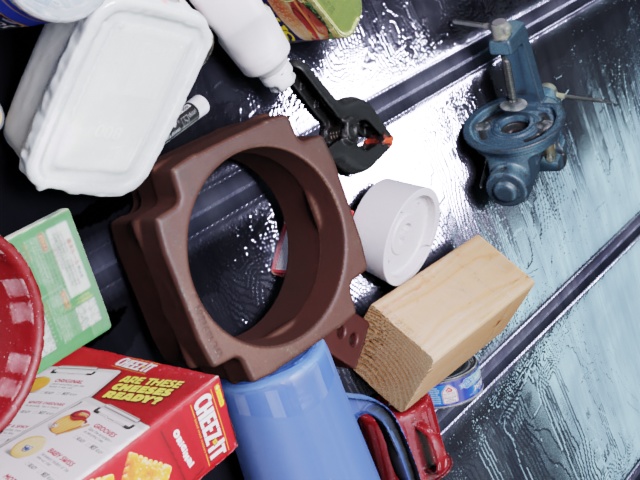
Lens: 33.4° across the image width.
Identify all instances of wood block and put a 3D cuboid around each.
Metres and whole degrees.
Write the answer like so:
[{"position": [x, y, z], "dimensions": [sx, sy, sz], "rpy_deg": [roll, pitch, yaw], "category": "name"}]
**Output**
[{"position": [0.131, 0.086, 1.156], "dimensions": [0.205, 0.090, 0.091], "rpy_deg": [-29, 153, -45], "category": "wood block"}]

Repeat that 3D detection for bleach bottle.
[{"position": [-0.090, -0.220, 0.896], "dimensions": [0.068, 0.103, 0.250], "rpy_deg": [-33, 128, 4], "category": "bleach bottle"}]

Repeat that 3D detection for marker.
[{"position": [-0.137, -0.089, 0.909], "dimensions": [0.121, 0.020, 0.020], "rpy_deg": [-46, 125, -42], "category": "marker"}]

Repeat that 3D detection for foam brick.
[{"position": [0.002, 0.089, 1.060], "dimensions": [0.078, 0.051, 0.053], "rpy_deg": [36, 65, -44], "category": "foam brick"}]

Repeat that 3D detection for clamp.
[{"position": [0.015, -0.099, 1.070], "dimensions": [0.171, 0.039, 0.120], "rpy_deg": [18, 81, -49], "category": "clamp"}]

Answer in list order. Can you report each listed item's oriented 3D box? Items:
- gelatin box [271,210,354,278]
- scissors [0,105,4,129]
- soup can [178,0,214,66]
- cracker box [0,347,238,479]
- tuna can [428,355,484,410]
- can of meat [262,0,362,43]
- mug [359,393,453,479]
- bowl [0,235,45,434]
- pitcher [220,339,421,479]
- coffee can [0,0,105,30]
[{"position": [-0.007, 0.001, 1.060], "dimensions": [0.073, 0.030, 0.089], "rpy_deg": [24, 76, -47], "category": "gelatin box"}, {"position": [-0.304, -0.083, 0.717], "dimensions": [0.201, 0.016, 0.096], "rpy_deg": [7, 88, -49], "category": "scissors"}, {"position": [-0.141, -0.180, 0.861], "dimensions": [0.102, 0.069, 0.068], "rpy_deg": [47, 59, -41], "category": "soup can"}, {"position": [-0.190, 0.165, 0.756], "dimensions": [0.213, 0.164, 0.072], "rpy_deg": [-34, 120, -42], "category": "cracker box"}, {"position": [0.139, 0.156, 1.198], "dimensions": [0.085, 0.086, 0.034], "rpy_deg": [-29, 112, -45], "category": "tuna can"}, {"position": [-0.021, -0.227, 0.984], "dimensions": [0.102, 0.084, 0.057], "rpy_deg": [44, 60, -42], "category": "can of meat"}, {"position": [0.094, 0.212, 1.132], "dimensions": [0.093, 0.117, 0.081], "rpy_deg": [-21, 104, -24], "category": "mug"}, {"position": [-0.263, 0.066, 0.714], "dimensions": [0.161, 0.055, 0.162], "rpy_deg": [-13, 106, -55], "category": "bowl"}, {"position": [-0.004, 0.207, 1.004], "dimensions": [0.149, 0.145, 0.243], "rpy_deg": [-57, 133, -61], "category": "pitcher"}, {"position": [-0.218, -0.192, 0.713], "dimensions": [0.102, 0.141, 0.103], "rpy_deg": [-5, 97, -49], "category": "coffee can"}]
